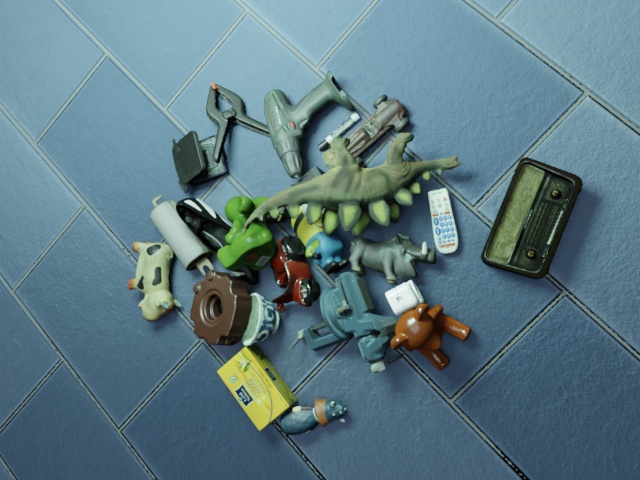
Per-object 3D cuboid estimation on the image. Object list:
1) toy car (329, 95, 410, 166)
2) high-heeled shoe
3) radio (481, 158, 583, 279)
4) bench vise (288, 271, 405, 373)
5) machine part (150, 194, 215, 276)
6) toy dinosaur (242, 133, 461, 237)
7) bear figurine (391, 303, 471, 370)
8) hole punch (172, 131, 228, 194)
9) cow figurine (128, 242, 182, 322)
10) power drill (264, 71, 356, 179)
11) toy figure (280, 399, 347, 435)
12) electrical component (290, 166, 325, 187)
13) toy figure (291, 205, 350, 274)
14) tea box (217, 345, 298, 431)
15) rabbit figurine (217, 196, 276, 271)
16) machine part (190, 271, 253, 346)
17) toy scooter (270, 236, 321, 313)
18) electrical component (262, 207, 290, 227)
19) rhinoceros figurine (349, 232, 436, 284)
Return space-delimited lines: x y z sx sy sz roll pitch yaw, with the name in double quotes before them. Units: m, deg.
"toy car" 0.108 -0.239 1.214 0.202 0.053 0.089 -40 83 9
"high-heeled shoe" -0.237 0.002 1.249 0.086 0.145 0.249 -43 74 10
"radio" 0.429 -0.038 1.095 0.131 0.073 0.229 22 93 17
"bench vise" 0.052 0.194 1.171 0.241 0.129 0.223 -28 88 33
"machine part" -0.341 -0.012 1.316 0.079 0.079 0.243 -41 77 10
"toy dinosaur" 0.062 -0.110 1.127 0.472 0.105 0.198 -9 80 3
"bear figurine" 0.221 0.190 1.076 0.132 0.195 0.120 36 93 14
"hole punch" -0.297 -0.198 1.323 0.116 0.092 0.142 -23 82 40
"cow figurine" -0.403 0.103 1.325 0.127 0.085 0.194 4 86 23
"power drill" -0.023 -0.275 1.233 0.207 0.086 0.232 -34 65 16
"toy figure" -0.013 0.390 1.201 0.154 0.064 0.058 -21 43 9
"electrical component" -0.001 -0.136 1.228 0.119 0.075 0.048 -37 78 15
"toy figure" -0.005 -0.004 1.199 0.089 0.082 0.180 -35 64 18
"tea box" -0.144 0.336 1.237 0.098 0.068 0.170 -43 77 8
"rabbit figurine" -0.172 -0.036 1.209 0.159 0.121 0.170 -54 50 43
"machine part" -0.234 0.159 1.252 0.179 0.056 0.179 -9 76 39
"toy scooter" -0.072 0.089 1.225 0.135 0.075 0.184 -49 50 35
"electrical component" -0.100 -0.071 1.248 0.102 0.045 0.078 -17 71 48
"rhinoceros figurine" 0.157 0.038 1.175 0.191 0.073 0.112 6 77 18
